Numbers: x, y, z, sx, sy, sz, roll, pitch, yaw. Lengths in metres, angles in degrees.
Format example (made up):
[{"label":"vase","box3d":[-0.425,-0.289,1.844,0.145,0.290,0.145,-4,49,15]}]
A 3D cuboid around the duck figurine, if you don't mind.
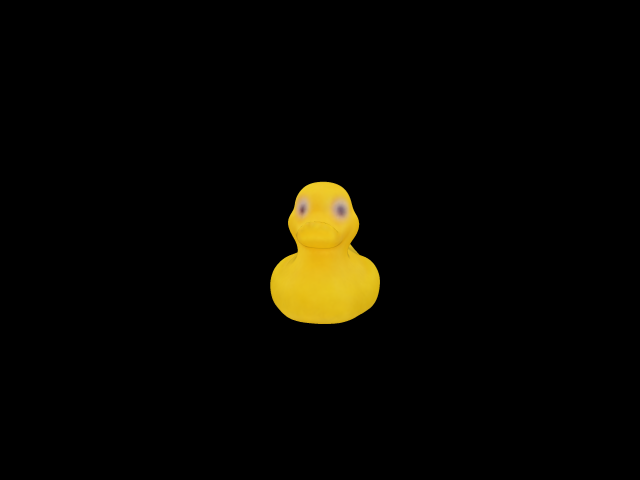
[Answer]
[{"label":"duck figurine","box3d":[0.004,0.001,0.400,0.077,0.086,0.104,2,14,8]}]
